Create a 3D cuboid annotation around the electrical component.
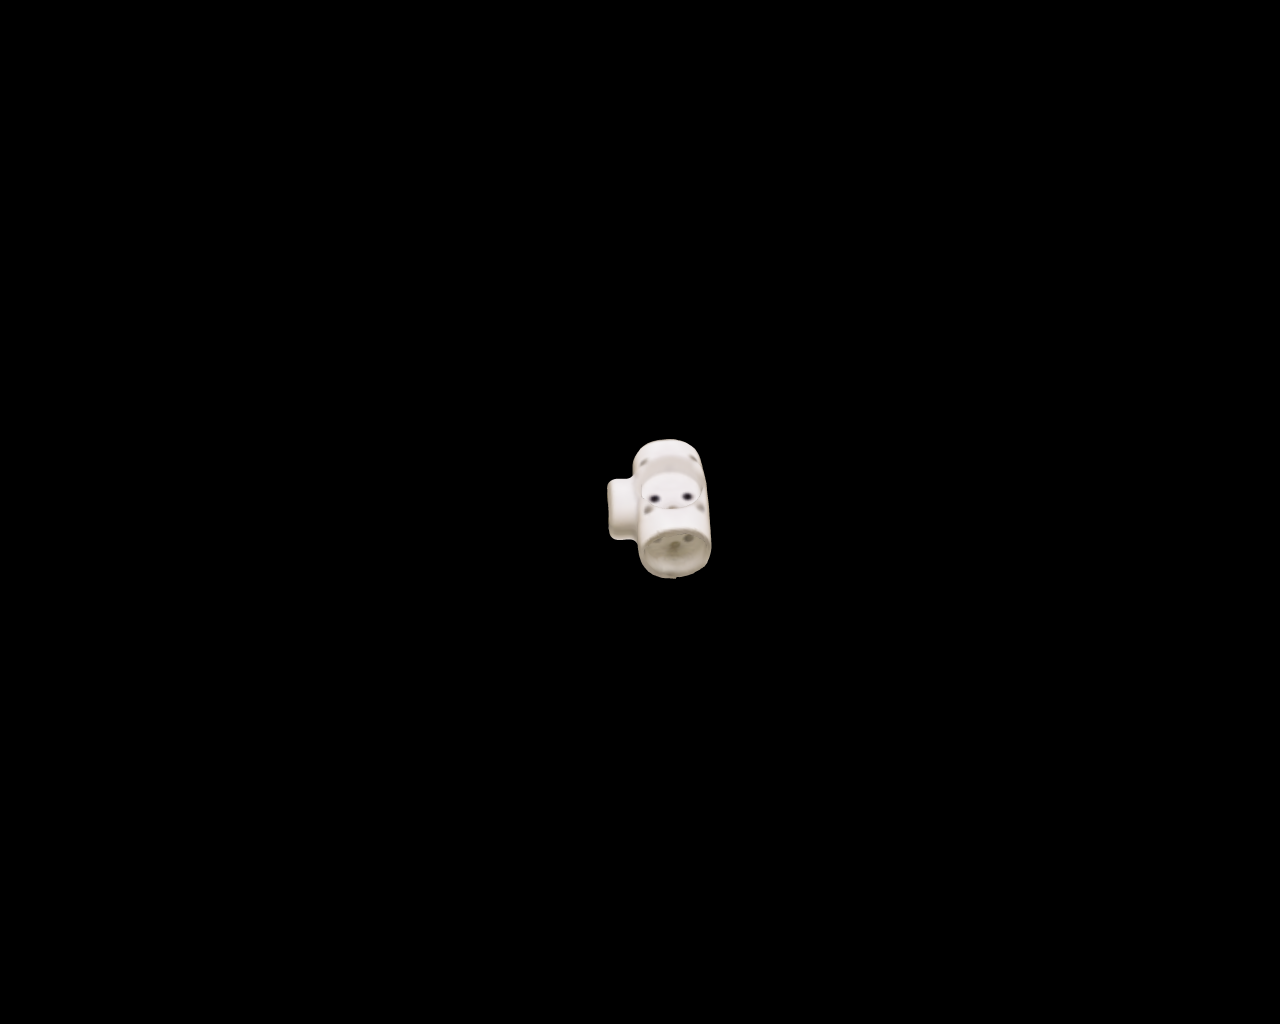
[{"bbox_3d":[0.001,-0.003,0.650,0.079,0.077,0.044,-2,-43,-2],"label":"electrical component"}]
